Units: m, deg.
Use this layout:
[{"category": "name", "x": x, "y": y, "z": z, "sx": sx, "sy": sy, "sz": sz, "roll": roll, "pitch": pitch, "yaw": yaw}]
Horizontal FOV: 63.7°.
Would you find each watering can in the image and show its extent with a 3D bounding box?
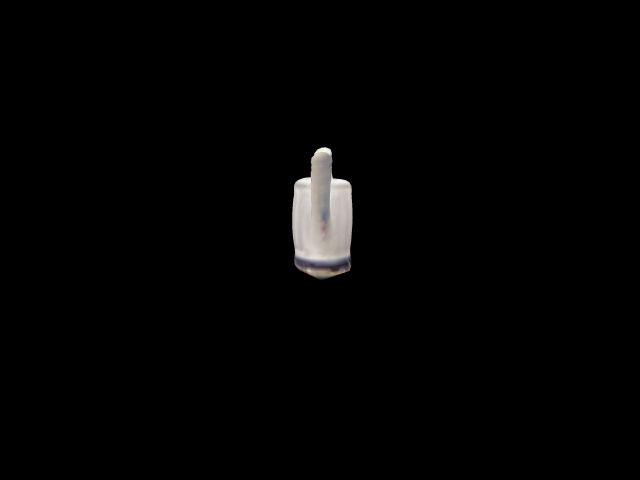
[{"category": "watering can", "x": 0.003, "y": -0.043, "z": 0.850, "sx": 0.104, "sy": 0.223, "sz": 0.349, "roll": 0, "pitch": 6, "yaw": 2}]
